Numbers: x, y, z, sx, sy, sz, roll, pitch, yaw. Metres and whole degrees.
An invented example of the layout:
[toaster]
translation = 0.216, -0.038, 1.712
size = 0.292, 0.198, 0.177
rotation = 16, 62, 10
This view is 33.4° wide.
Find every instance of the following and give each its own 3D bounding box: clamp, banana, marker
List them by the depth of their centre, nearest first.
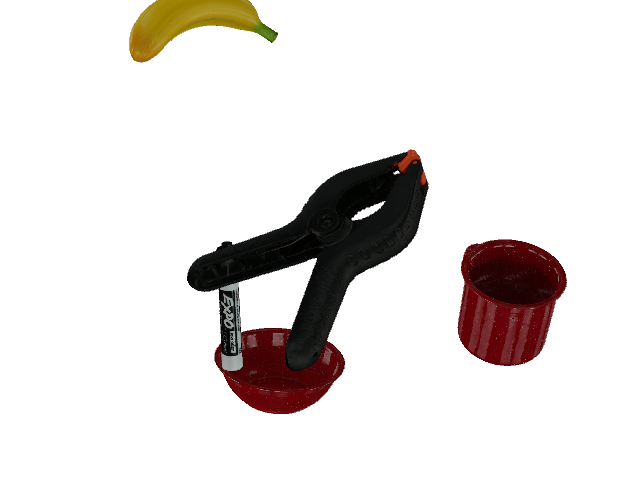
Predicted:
[clamp]
translation = 0.009, 0.008, 0.680
size = 0.171, 0.120, 0.039
rotation = -35, -38, -9
[marker]
translation = -0.080, 0.058, 0.941
size = 0.020, 0.121, 0.020
rotation = -1, 23, 0
[banana]
translation = -0.120, -0.212, 1.022
size = 0.070, 0.037, 0.197
rotation = 45, 38, 19

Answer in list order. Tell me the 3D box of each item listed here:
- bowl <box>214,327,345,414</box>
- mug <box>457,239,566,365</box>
[bowl]
translation = -0.052, 0.168, 1.325
size = 0.162, 0.055, 0.162
rotation = 4, 22, -2
[mug]
translation = 0.163, 0.052, 0.975
size = 0.093, 0.081, 0.117
rotation = -17, 43, -22
